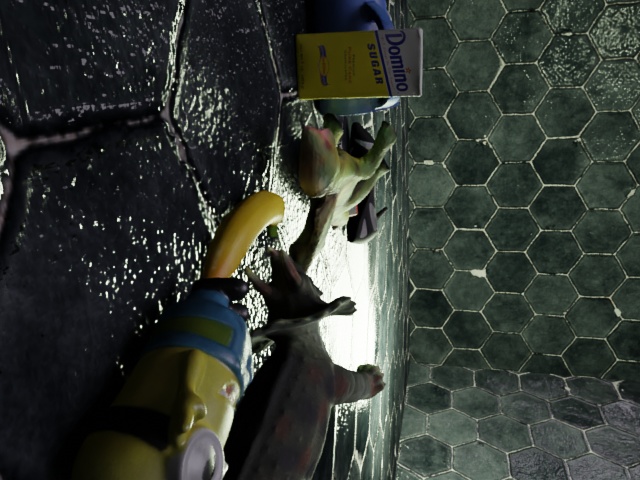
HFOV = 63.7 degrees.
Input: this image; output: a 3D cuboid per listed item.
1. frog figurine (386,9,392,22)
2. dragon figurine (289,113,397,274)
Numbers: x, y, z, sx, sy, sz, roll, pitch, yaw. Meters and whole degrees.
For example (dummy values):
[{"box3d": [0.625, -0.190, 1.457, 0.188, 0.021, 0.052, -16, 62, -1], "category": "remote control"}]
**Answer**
[{"box3d": [0.090, -0.368, 0.994, 0.140, 0.122, 0.156, -102, 170, -53], "category": "frog figurine"}, {"box3d": [0.002, -0.038, 0.751, 0.247, 0.122, 0.401, -60, 167, -28], "category": "dragon figurine"}]
